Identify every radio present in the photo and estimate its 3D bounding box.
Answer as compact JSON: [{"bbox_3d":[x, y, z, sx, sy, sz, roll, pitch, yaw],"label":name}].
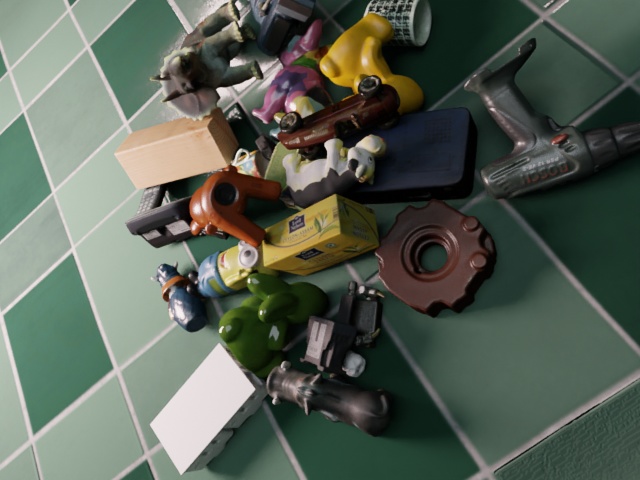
[{"bbox_3d":[0.133,-0.130,0.872,0.230,0.073,0.131,-3,74,27],"label":"radio"}]

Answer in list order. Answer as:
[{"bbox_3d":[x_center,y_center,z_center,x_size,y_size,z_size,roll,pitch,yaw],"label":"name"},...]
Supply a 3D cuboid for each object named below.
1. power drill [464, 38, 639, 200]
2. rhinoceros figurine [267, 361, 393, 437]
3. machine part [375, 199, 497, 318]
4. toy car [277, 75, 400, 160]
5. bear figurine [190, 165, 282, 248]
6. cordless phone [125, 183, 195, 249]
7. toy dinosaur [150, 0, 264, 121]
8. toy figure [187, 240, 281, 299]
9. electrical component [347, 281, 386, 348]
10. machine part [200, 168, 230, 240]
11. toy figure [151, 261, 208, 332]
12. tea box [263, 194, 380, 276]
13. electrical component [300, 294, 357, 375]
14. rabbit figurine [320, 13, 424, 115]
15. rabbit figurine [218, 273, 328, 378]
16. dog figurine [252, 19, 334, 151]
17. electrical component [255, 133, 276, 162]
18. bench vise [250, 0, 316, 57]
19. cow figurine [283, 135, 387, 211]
[{"bbox_3d":[0.319,-0.175,0.764,0.232,0.086,0.207,-28,96,20],"label":"power drill"},{"bbox_3d":[0.012,0.235,0.793,0.191,0.112,0.073,13,82,21],"label":"rhinoceros figurine"},{"bbox_3d":[0.171,0.026,0.813,0.179,0.056,0.179,-9,70,25],"label":"machine part"},{"bbox_3d":[0.029,-0.184,0.844,0.202,0.089,0.053,-20,57,16],"label":"toy car"},{"bbox_3d":[-0.158,-0.052,0.926,0.132,0.196,0.120,22,77,-12],"label":"bear figurine"},{"bbox_3d":[-0.299,-0.087,1.077,0.147,0.088,0.184,-18,48,21],"label":"cordless phone"},{"bbox_3d":[-0.224,-0.365,1.062,0.192,0.131,0.405,-22,36,8],"label":"toy dinosaur"},{"bbox_3d":[-0.149,0.052,0.950,0.180,0.089,0.082,-27,67,26],"label":"toy figure"},{"bbox_3d":[0.067,0.116,0.840,0.078,0.045,0.102,7,77,27],"label":"electrical component"},{"bbox_3d":[-0.185,-0.070,1.031,0.084,0.039,0.139,6,78,36],"label":"machine part"},{"bbox_3d":[-0.263,0.104,1.001,0.155,0.064,0.057,48,136,34],"label":"toy figure"},{"bbox_3d":[-0.002,-0.003,0.858,0.170,0.098,0.068,-24,62,39],"label":"tea box"},{"bbox_3d":[0.018,0.139,0.819,0.075,0.047,0.119,10,84,59],"label":"electrical component"},{"bbox_3d":[0.096,-0.271,0.897,0.173,0.162,0.122,42,140,3],"label":"rabbit figurine"},{"bbox_3d":[-0.074,0.114,0.866,0.170,0.158,0.121,-31,52,-2],"label":"rabbit figurine"},{"bbox_3d":[-0.017,-0.283,0.975,0.192,0.108,0.219,23,82,34],"label":"dog figurine"},{"bbox_3d":[-0.093,-0.166,0.996,0.021,0.063,0.094,-33,69,14],"label":"electrical component"},{"bbox_3d":[-0.064,-0.484,1.028,0.129,0.223,0.241,8,53,-12],"label":"bench vise"},{"bbox_3d":[0.027,-0.102,0.836,0.167,0.068,0.098,-14,74,28],"label":"cow figurine"}]
